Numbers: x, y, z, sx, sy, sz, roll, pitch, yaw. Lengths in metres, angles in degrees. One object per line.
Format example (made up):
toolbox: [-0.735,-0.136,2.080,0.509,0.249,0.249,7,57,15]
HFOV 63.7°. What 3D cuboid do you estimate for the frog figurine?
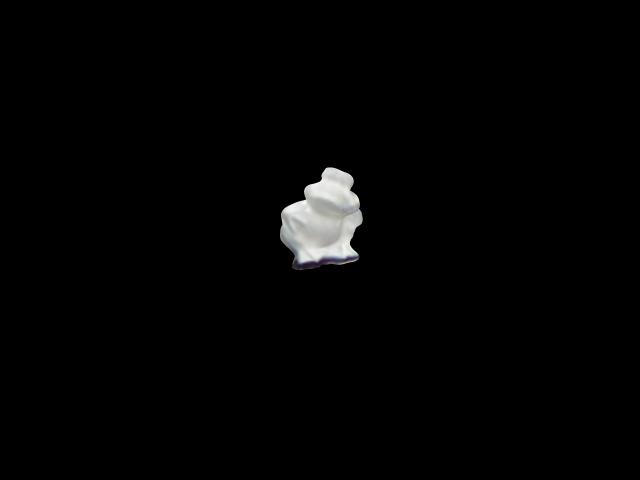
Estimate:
frog figurine: [0.003,-0.043,0.850,0.137,0.158,0.124,0,14,0]
